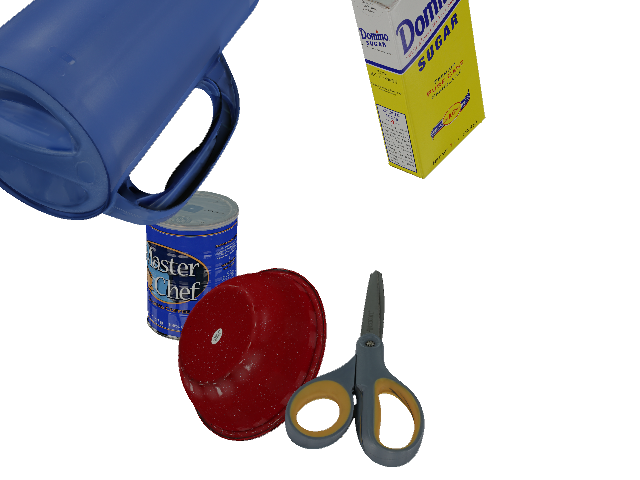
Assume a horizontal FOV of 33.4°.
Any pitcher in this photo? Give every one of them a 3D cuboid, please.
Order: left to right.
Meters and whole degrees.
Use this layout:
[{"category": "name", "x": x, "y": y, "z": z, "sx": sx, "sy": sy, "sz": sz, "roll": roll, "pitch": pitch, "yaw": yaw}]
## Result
[{"category": "pitcher", "x": -0.133, "y": -0.132, "z": 0.758, "sx": 0.145, "sy": 0.149, "sz": 0.242, "roll": 10, "pitch": 48, "yaw": 30}]

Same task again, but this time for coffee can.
[{"category": "coffee can", "x": -0.144, "y": 0.027, "z": 1.196, "sx": 0.103, "sy": 0.140, "sz": 0.103, "roll": 2, "pitch": 24, "yaw": -1}]

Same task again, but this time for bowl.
[{"category": "bowl", "x": -0.074, "y": 0.091, "z": 0.936, "sx": 0.162, "sy": 0.162, "sz": 0.055, "roll": 0, "pitch": -22, "yaw": 42}]

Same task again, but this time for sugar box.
[{"category": "sugar box", "x": 0.083, "y": -0.146, "z": 0.863, "sx": 0.048, "sy": 0.176, "sz": 0.093, "roll": 27, "pitch": 60, "yaw": 34}]

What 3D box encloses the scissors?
[{"category": "scissors", "x": 0.016, "y": 0.080, "z": 0.722, "sx": 0.096, "sy": 0.016, "sz": 0.202, "roll": -4, "pitch": 32, "yaw": -9}]
